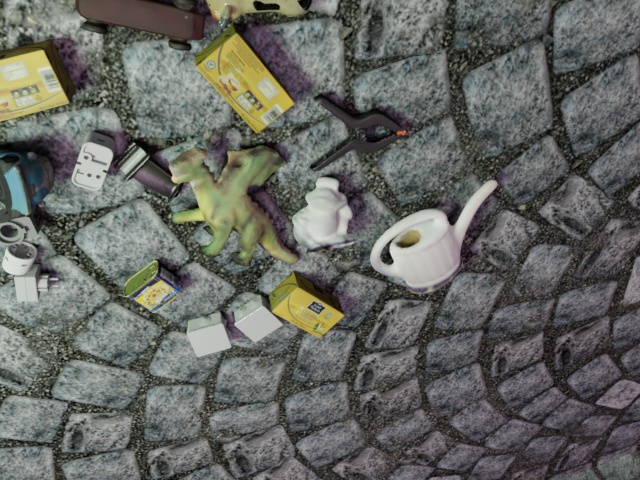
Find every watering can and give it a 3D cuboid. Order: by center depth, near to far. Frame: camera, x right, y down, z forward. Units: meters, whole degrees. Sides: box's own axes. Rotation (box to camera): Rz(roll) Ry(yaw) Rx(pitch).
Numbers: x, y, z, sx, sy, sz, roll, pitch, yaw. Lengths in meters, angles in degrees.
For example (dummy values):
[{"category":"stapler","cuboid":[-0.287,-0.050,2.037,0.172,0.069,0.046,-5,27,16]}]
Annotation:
[{"category":"watering can","cuboid":[0.293,0.004,1.251,0.347,0.106,0.220,-27,127,3]}]

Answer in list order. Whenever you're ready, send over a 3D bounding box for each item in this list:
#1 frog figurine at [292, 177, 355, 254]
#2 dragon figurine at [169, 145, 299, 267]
[{"category":"frog figurine","cuboid":[0.003,-0.058,1.146,0.137,0.123,0.159,-10,90,1]},{"category":"dragon figurine","cuboid":[-0.147,-0.080,1.076,0.408,0.124,0.240,16,113,-44]}]
